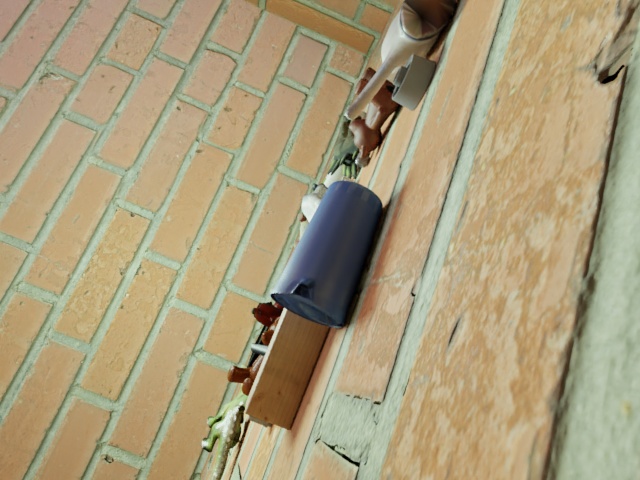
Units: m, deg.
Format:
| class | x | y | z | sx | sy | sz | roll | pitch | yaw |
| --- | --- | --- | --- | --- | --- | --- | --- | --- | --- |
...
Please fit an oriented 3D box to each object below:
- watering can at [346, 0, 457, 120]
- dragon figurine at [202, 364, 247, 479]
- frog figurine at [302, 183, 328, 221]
| class | x | y | z | sx | sy | sz | roll | pitch | yaw |
| --- | --- | --- | --- | --- | --- | --- | --- | --- | --- |
| watering can | 0.182 | -0.424 | 1.138 | 0.352 | 0.104 | 0.221 | -54 | 1 | -18 |
| dragon figurine | -0.259 | 0.556 | 1.617 | 0.239 | 0.121 | 0.418 | -56 | 17 | 21 |
| frog figurine | 0.005 | -0.078 | 1.542 | 0.163 | 0.122 | 0.134 | -88 | -13 | -53 |
